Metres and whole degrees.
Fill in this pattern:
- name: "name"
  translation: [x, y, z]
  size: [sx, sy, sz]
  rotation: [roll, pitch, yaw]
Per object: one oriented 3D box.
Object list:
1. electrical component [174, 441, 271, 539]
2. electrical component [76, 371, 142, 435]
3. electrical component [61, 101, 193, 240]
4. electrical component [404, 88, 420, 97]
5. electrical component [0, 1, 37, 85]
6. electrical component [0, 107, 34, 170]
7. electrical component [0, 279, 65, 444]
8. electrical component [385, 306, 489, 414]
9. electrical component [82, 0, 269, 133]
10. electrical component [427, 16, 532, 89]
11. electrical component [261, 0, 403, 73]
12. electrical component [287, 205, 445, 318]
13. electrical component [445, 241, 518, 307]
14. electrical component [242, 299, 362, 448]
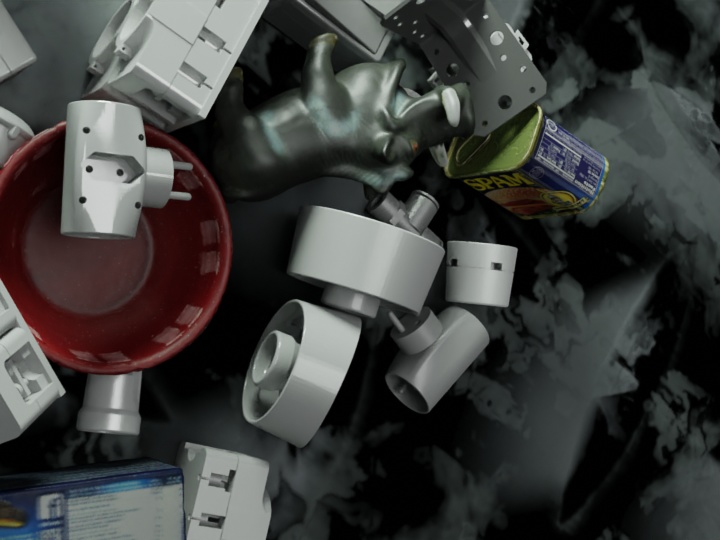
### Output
- name: "electrical component"
  translation: [-0.098, 0.167, 0.726]
  size: [0.056, 0.050, 0.089]
  rotation: [17, 80, -29]
- name: "electrical component"
  translation: [-0.161, 0.082, 0.697]
  size: [0.040, 0.040, 0.046]
  rotation: [12, 77, -30]
- name: "electrical component"
  translation: [-0.138, -0.057, 0.647]
  size: [0.079, 0.043, 0.077]
  rotation: [4, 86, -32]
- name: "electrical component"
  translation: [0.024, -0.106, 0.815]
  size: [0.044, 0.044, 0.065]
  rotation: [46, 62, -22]
- name: "electrical component"
  translation: [-0.249, -0.133, 0.645]
  size: [0.077, 0.047, 0.065]
  rotation: [-38, 108, -27]
- name: "electrical component"
  translation: [-0.232, -0.070, 0.657]
  size: [0.048, 0.048, 0.062]
  rotation: [32, 80, -27]
- name: "electrical component"
  translation: [-0.250, 0.033, 0.605]
  size: [0.150, 0.089, 0.061]
  rotation: [64, 19, -13]
- name: "electrical component"
  translation: [0.050, 0.055, 0.823]
  size: [0.077, 0.043, 0.079]
  rotation: [-45, 111, -24]
- name: "electrical component"
  translation: [-0.104, -0.184, 0.701]
  size: [0.060, 0.105, 0.186]
  rotation: [33, 72, -26]
- name: "electrical component"
  translation: [0.096, -0.162, 0.847]
  size: [0.042, 0.064, 0.081]
  rotation: [47, 67, -20]
- name: "electrical component"
  translation: [-0.020, -0.195, 0.778]
  size: [0.096, 0.061, 0.061]
  rotation: [33, 72, -26]
- name: "electrical component"
  translation: [0.000, 0.000, 0.761]
  size: [0.108, 0.108, 0.060]
  rotation: [20, 84, -29]
- name: "electrical component"
  translation: [0.094, 0.004, 0.846]
  size: [0.055, 0.055, 0.047]
  rotation: [7, 89, -31]
- name: "electrical component"
  translation: [-0.038, 0.071, 0.741]
  size: [0.064, 0.099, 0.099]
  rotation: [24, 76, -22]
